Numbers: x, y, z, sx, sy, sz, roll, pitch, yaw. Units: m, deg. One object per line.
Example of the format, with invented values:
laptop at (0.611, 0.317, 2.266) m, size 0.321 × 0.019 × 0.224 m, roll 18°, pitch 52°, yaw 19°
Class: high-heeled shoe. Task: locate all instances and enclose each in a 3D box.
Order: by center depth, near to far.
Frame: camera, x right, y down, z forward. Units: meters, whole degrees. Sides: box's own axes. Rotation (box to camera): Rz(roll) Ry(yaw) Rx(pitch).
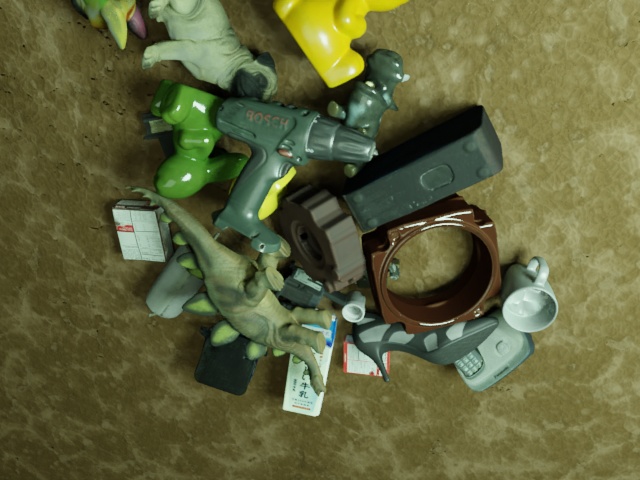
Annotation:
high-heeled shoe at (0.173, 0.147, 0.936) m, size 0.249 × 0.145 × 0.086 m, roll -29°, pitch 144°, yaw 16°

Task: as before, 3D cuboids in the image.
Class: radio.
radio at (0.147, -0.101, 0.784) m, size 0.230 × 0.131 × 0.073 m, roll -26°, pitch 108°, yaw 23°

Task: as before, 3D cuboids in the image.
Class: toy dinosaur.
toy dinosaur at (-0.132, 0.081, 0.885) m, size 0.199 × 0.105 × 0.470 m, roll -25°, pitch 105°, yaw 25°

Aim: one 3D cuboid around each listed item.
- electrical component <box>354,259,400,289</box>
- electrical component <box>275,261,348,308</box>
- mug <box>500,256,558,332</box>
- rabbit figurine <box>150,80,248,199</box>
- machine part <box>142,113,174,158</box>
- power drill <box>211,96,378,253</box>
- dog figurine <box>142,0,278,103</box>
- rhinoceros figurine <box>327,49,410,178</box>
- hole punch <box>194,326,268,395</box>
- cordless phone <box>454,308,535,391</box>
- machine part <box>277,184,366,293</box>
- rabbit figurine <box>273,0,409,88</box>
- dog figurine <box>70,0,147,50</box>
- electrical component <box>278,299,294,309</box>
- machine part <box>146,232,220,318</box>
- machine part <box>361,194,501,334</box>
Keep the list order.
electrical component at (0.087, 0.053, 0.933) m, size 0.102 × 0.045 × 0.078 m, roll 9°, pitch 118°, yaw 7°
electrical component at (-0.014, 0.093, 0.962) m, size 0.119 × 0.075 × 0.047 m, roll 26°, pitch 120°, yaw -6°
mug at (0.328, 0.074, 0.857) m, size 0.081 × 0.107 × 0.109 m, roll 9°, pitch 116°, yaw 5°
rabbit figurine at (-0.197, -0.143, 0.832) m, size 0.159 × 0.121 × 0.170 m, roll 12°, pitch 102°, yaw -41°
machine part at (-0.242, -0.151, 0.897) m, size 0.084 × 0.039 × 0.138 m, roll -13°, pitch 113°, yaw 9°
power drill at (-0.058, -0.087, 0.754) m, size 0.232 × 0.086 × 0.207 m, roll 26°, pitch 112°, yaw 12°
dog figurine at (-0.142, -0.295, 0.771) m, size 0.191 × 0.121 × 0.172 m, roll 12°, pitch 124°, yaw -11°
rhinoceros figurine at (0.067, -0.179, 0.775) m, size 0.073 × 0.112 × 0.190 m, roll 40°, pitch 137°, yaw 21°
hole punch at (-0.179, 0.234, 1.079) m, size 0.142 × 0.092 × 0.115 m, roll 20°, pitch 91°, yaw 4°
cordless phone at (0.263, 0.158, 0.941) m, size 0.184 × 0.089 × 0.146 m, roll 42°, pitch 120°, yaw 6°
machine part at (-0.002, -0.003, 0.860) m, size 0.179 × 0.056 × 0.179 m, roll 45°, pitch 152°, yaw 31°
rabbit figurine at (0.034, -0.313, 0.698) m, size 0.173 × 0.122 × 0.162 m, roll -29°, pitch 122°, yaw 11°
dog figurine at (-0.264, -0.382, 0.736) m, size 0.192 × 0.108 × 0.218 m, roll -1°, pitch 123°, yaw 9°
electrical component at (-0.093, 0.138, 1.032) m, size 0.094 × 0.021 × 0.063 m, roll 5°, pitch 119°, yaw 10°
machine part at (-0.253, 0.067, 0.996) m, size 0.079 × 0.079 × 0.243 m, roll 35°, pitch 120°, yaw -8°
machine part at (0.177, 0.040, 0.852) m, size 0.201 × 0.087 × 0.200 m, roll -15°, pitch 115°, yaw -2°
